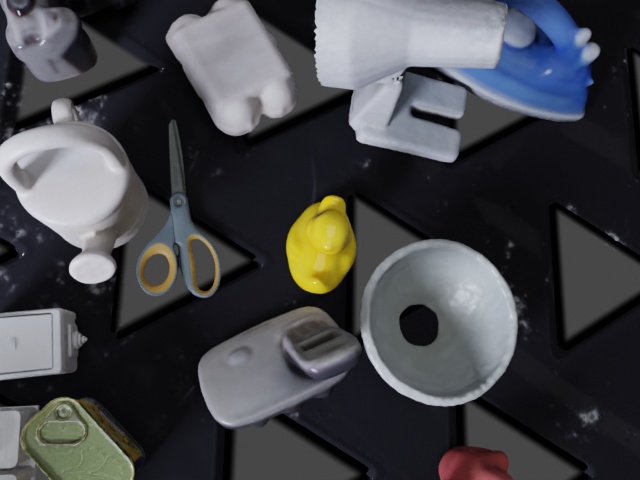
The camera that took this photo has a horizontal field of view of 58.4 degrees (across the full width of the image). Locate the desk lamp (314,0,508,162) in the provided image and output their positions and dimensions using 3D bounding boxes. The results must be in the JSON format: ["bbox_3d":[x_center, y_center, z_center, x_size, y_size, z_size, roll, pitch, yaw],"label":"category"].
[{"bbox_3d":[0.085,-0.183,0.586,0.203,0.213,0.118,12,77,-6],"label":"desk lamp"}]

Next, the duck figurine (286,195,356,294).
[{"bbox_3d":[0.006,0.002,0.602,0.077,0.086,0.104,12,77,-6],"label":"duck figurine"}]

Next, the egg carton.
[{"bbox_3d":[-0.095,-0.193,0.636,0.107,0.069,0.150,-31,84,-13],"label":"egg carton"}]

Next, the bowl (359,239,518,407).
[{"bbox_3d":[0.117,0.087,0.607,0.167,0.074,0.167,2,78,-8],"label":"bowl"}]

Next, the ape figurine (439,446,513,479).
[{"bbox_3d":[0.164,0.244,0.572,0.078,0.092,0.076,-40,86,-14],"label":"ape figurine"}]

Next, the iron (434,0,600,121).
[{"bbox_3d":[0.230,-0.238,0.657,0.258,0.141,0.119,32,76,-1],"label":"iron"}]

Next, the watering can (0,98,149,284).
[{"bbox_3d":[-0.218,-0.050,0.523,0.101,0.194,0.173,-36,85,-13],"label":"watering can"}]

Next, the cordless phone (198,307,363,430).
[{"bbox_3d":[-0.037,0.116,0.521,0.148,0.185,0.094,-26,83,-12],"label":"cordless phone"}]

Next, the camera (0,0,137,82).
[{"bbox_3d":[-0.267,-0.264,0.608,0.137,0.100,0.143,-17,81,-11],"label":"camera"}]
